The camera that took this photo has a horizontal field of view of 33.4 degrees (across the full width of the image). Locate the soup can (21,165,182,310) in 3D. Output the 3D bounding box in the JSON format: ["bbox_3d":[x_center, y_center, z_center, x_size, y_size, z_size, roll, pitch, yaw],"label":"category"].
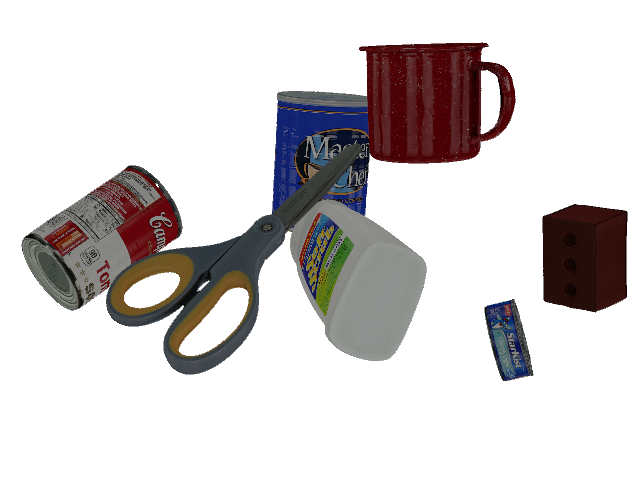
[{"bbox_3d":[-0.165,-0.003,0.807,0.102,0.068,0.069,-39,22,-31],"label":"soup can"}]

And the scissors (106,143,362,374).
[{"bbox_3d":[-0.052,-0.003,0.630,0.096,0.016,0.201,12,46,17],"label":"scissors"}]

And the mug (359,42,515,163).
[{"bbox_3d":[0.085,-0.100,0.767,0.117,0.081,0.093,5,13,33],"label":"mug"}]

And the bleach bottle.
[{"bbox_3d":[0.016,0.023,0.976,0.068,0.102,0.251,21,6,-18],"label":"bleach bottle"}]

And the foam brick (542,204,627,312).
[{"bbox_3d":[0.221,0.014,0.892,0.053,0.078,0.051,11,23,44],"label":"foam brick"}]

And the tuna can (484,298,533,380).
[{"bbox_3d":[0.205,0.109,1.161,0.034,0.086,0.086,-14,-3,12],"label":"tuna can"}]

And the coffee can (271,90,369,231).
[{"bbox_3d":[0.001,-0.084,1.134,0.103,0.140,0.103,3,12,-1],"label":"coffee can"}]
